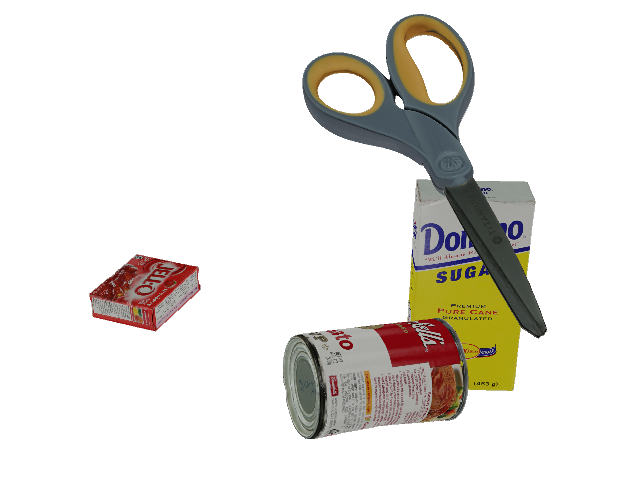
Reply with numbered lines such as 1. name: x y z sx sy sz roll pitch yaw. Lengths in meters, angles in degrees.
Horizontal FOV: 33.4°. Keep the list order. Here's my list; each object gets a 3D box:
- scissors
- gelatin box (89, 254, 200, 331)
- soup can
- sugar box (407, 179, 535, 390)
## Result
1. scissors: 0.041 -0.035 0.501 0.096 0.201 0.016 -6 -39 4
2. gelatin box: -0.171 0.049 1.048 0.073 0.030 0.089 11 31 22
3. soup can: 0.034 0.089 0.688 0.102 0.068 0.069 -4 2 -22
4. sugar box: 0.120 0.039 0.876 0.093 0.176 0.048 1 28 1
